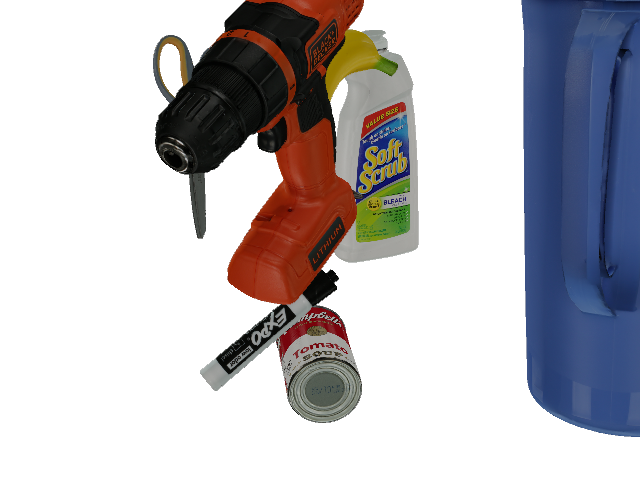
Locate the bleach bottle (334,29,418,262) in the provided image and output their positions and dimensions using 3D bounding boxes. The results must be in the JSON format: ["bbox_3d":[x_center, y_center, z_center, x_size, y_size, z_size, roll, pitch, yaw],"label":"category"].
[{"bbox_3d":[0.056,-0.105,1.183,0.102,0.251,0.068,-10,24,-12],"label":"bleach bottle"}]

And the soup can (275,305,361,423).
[{"bbox_3d":[-0.003,0.112,0.976,0.068,0.068,0.102,0,24,-8],"label":"soup can"}]

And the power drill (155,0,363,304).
[{"bbox_3d":[-0.028,-0.051,0.633,0.057,0.188,0.184,21,50,21],"label":"power drill"}]

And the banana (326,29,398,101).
[{"bbox_3d":[0.006,-0.119,0.846,0.037,0.069,0.197,-49,4,45],"label":"banana"}]

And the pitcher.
[{"bbox_3d":[0.167,-0.018,0.575,0.149,0.243,0.145,-6,18,-15],"label":"pitcher"}]

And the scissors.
[{"bbox_3d":[-0.109,-0.110,1.060,0.096,0.202,0.016,-18,-1,-25],"label":"scissors"}]

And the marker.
[{"bbox_3d":[-0.035,0.063,0.772,0.121,0.020,0.020,-40,5,-6],"label":"marker"}]
